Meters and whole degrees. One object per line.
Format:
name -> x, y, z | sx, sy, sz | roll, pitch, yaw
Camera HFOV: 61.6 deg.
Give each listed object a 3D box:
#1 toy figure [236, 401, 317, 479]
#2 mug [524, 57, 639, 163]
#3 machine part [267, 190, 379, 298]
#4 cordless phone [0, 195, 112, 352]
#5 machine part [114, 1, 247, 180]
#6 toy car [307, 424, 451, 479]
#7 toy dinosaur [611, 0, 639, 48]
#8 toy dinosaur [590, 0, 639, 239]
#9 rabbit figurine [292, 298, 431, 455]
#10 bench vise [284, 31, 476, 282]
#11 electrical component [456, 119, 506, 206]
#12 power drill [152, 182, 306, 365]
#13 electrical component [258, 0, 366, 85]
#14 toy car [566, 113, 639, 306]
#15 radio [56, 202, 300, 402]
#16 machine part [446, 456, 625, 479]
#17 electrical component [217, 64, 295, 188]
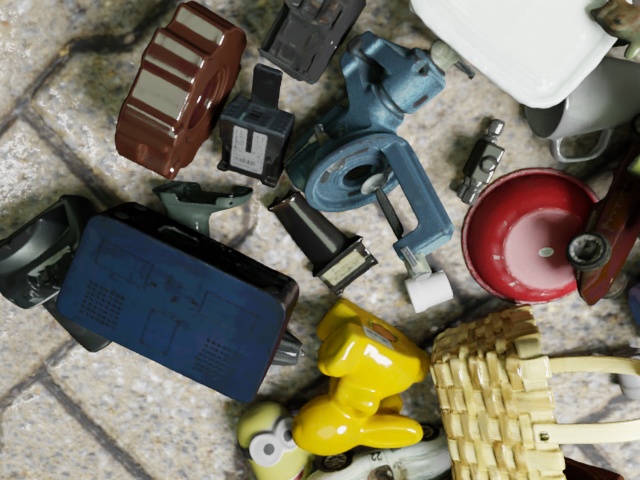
toy figure -> -0.048, 0.289, 0.677 | 0.089, 0.082, 0.180 | -5, 114, 40
mug -> 0.275, -0.135, 0.540 | 0.107, 0.081, 0.109 | -7, 102, -4
machine part -> -0.001, -0.002, 0.626 | 0.139, 0.039, 0.084 | 44, 112, -7
cordless phone -> -0.299, 0.052, 0.660 | 0.147, 0.089, 0.184 | -32, 109, 12
machine part -> -0.133, -0.147, 0.539 | 0.056, 0.179, 0.179 | 27, 105, -4
toy car -> 0.081, 0.285, 0.653 | 0.202, 0.056, 0.073 | -13, 102, -12
toy dinosaur -> 0.282, -0.245, 0.499 | 0.405, 0.131, 0.192 | -7, 107, 16
toy dinosaur -> 0.390, -0.025, 0.428 | 0.471, 0.105, 0.198 | 38, 113, -2
rabbit figurine -> 0.039, 0.177, 0.627 | 0.162, 0.122, 0.173 | 31, 97, -20
bench vise -> 0.071, -0.078, 0.532 | 0.224, 0.128, 0.241 | -31, 62, 19
electrical component -> 0.174, -0.083, 0.571 | 0.021, 0.063, 0.094 | 24, 104, 0
power drill -> -0.122, 0.038, 0.633 | 0.232, 0.086, 0.207 | 8, 112, 7
electrical component -> 0.001, -0.224, 0.531 | 0.058, 0.115, 0.134 | 33, 106, -4
toy car -> 0.297, -0.032, 0.528 | 0.053, 0.089, 0.202 | 26, 84, 43
radio -> -0.145, 0.061, 0.565 | 0.230, 0.073, 0.131 | 25, 108, 0
machine part -> 0.223, 0.312, 0.574 | 0.201, 0.201, 0.087 | -17, 96, -35
electrical component -> -0.066, -0.121, 0.575 | 0.075, 0.048, 0.119 | 21, 135, 0
